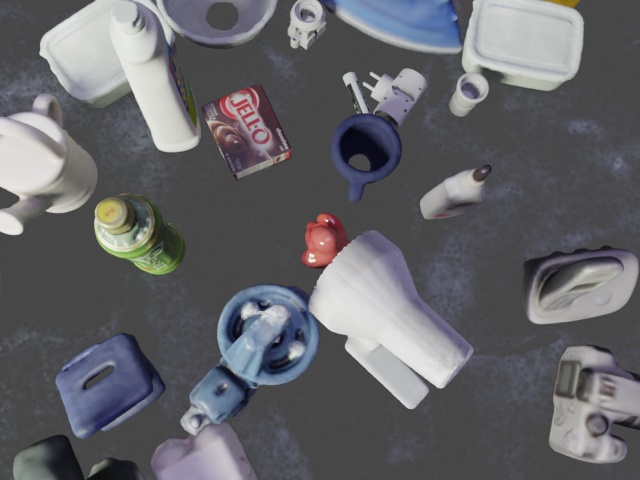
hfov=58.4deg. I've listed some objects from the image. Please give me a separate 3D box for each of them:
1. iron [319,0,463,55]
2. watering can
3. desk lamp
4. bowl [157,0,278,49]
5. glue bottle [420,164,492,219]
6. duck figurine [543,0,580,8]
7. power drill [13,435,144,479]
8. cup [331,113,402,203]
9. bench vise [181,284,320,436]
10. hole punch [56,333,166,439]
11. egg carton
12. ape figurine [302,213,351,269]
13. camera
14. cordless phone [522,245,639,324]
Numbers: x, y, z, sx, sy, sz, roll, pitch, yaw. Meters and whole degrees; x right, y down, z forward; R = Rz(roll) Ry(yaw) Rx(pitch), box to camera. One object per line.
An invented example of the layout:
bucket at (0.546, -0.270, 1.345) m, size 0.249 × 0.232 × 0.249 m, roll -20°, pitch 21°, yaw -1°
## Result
iron at (0.105, -0.363, 0.796) m, size 0.258 × 0.141 × 0.119 m, roll 31°, pitch 79°, yaw 3°
watering can at (-0.349, -0.095, 0.692) m, size 0.101 × 0.194 × 0.173 m, roll -13°, pitch 80°, yaw -5°
desk lamp at (0.087, 0.100, 0.672) m, size 0.203 × 0.213 × 0.118 m, roll 43°, pitch 80°, yaw 5°
bowl at (-0.140, -0.336, 0.810) m, size 0.167 × 0.074 × 0.167 m, roll 1°, pitch 79°, yaw -3°
glue bottle at (0.182, -0.064, 0.729) m, size 0.078 × 0.173 × 0.037 m, roll -14°, pitch 80°, yaw -6°
duck figurine at (0.351, -0.378, 0.841) m, size 0.104 × 0.086 × 0.077 m, roll -18°, pitch 81°, yaw -6°
power drill at (-0.241, 0.317, 0.615) m, size 0.075 × 0.208 × 0.229 m, roll -27°, pitch 82°, yaw -8°
cup at (0.055, -0.098, 0.767) m, size 0.091 × 0.095 × 0.118 m, roll 13°, pitch 79°, yaw -1°
bench vise at (-0.072, 0.140, 0.652) m, size 0.121 × 0.219 × 0.207 m, roll 22°, pitch 79°, yaw 1°
hole punch at (-0.262, 0.175, 0.700) m, size 0.109 × 0.091 × 0.101 m, roll -34°, pitch 83°, yaw -9°
egg carton at (-0.131, 0.299, 0.695) m, size 0.107 × 0.069 × 0.150 m, roll -28°, pitch 82°, yaw -8°
ape figurine at (0.007, 0.003, 0.747) m, size 0.076 × 0.092 × 0.078 m, roll 40°, pitch 80°, yaw 5°
camera at (0.380, 0.216, 0.725) m, size 0.137 × 0.101 × 0.143 m, roll 14°, pitch 79°, yaw 0°
cordless phone at (0.344, 0.050, 0.711) m, size 0.147 × 0.185 × 0.094 m, roll -10°, pitch 80°, yaw -5°
